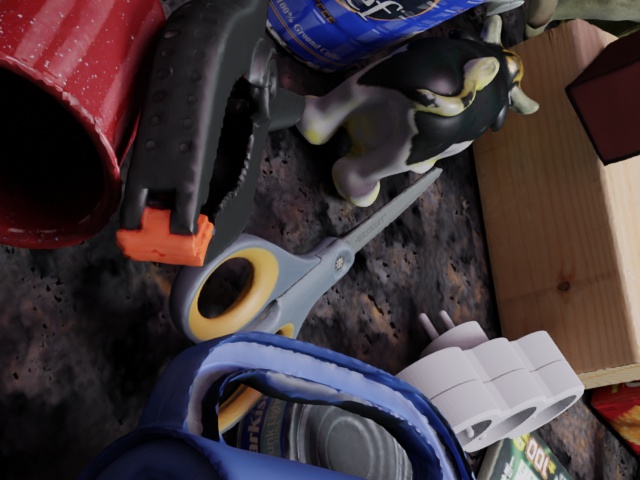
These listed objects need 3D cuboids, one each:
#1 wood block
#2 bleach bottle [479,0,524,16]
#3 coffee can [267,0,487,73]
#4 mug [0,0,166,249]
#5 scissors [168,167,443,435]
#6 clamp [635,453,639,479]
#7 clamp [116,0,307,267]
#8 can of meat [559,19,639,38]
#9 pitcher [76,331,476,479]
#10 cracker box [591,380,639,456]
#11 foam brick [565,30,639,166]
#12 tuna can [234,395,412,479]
[{"bbox_3d":[0.160,-0.017,0.661,0.090,0.091,0.206,9,69,-45],"label":"wood block"},{"bbox_3d":[0.089,-0.273,0.706,0.102,0.068,0.251,-19,92,-51],"label":"bleach bottle"},{"bbox_3d":[0.043,-0.158,0.543,0.102,0.141,0.103,21,60,-42],"label":"coffee can"},{"bbox_3d":[-0.114,-0.061,0.381,0.117,0.093,0.081,18,49,-2],"label":"mug"},{"bbox_3d":[-0.003,0.001,0.472,0.201,0.016,0.096,-50,144,-29],"label":"scissors"},{"bbox_3d":[0.204,0.216,0.657,0.120,0.039,0.171,55,52,-24],"label":"clamp"},{"bbox_3d":[-0.034,-0.059,0.428,0.164,0.036,0.210,84,13,-49],"label":"clamp"},{"bbox_3d":[0.243,-0.154,0.802,0.083,0.102,0.057,25,57,-38],"label":"can of meat"},{"bbox_3d":[0.025,0.142,0.395,0.242,0.149,0.145,19,19,-39],"label":"pitcher"},{"bbox_3d":[0.285,0.106,0.770,0.213,0.072,0.164,45,48,-29],"label":"cracker box"},{"bbox_3d":[0.183,-0.085,0.602,0.078,0.051,0.053,-43,107,-46],"label":"foam brick"},{"bbox_3d":[0.004,0.098,0.482,0.086,0.034,0.086,21,60,-43],"label":"tuna can"}]
